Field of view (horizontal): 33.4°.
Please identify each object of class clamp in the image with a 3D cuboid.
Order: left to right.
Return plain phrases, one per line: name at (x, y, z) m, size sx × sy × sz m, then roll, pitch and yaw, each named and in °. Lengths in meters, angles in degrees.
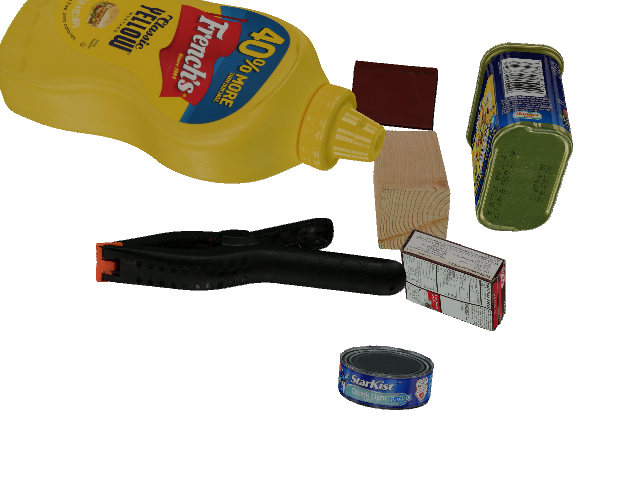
clamp at (-0.052, 0.014, 0.765) m, size 0.209 × 0.036 × 0.165 m, roll -3°, pitch 13°, yaw -25°

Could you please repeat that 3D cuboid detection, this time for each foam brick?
foam brick at (0.067, -0.132, 0.972) m, size 0.078 × 0.051 × 0.053 m, roll 6°, pitch 17°, yaw 4°

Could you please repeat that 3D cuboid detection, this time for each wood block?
wood block at (0.123, -0.073, 1.476) m, size 0.091 × 0.090 × 0.206 m, roll 1°, pitch 28°, yaw 0°

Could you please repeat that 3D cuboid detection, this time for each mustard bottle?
mustard bottle at (-0.058, -0.077, 0.530) m, size 0.192 × 0.096 × 0.058 m, roll 21°, pitch -34°, yaw 16°

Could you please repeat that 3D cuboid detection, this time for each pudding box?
pudding box at (0.146, 0.043, 1.166) m, size 0.114 × 0.039 × 0.090 m, roll 18°, pitch -36°, yaw 24°

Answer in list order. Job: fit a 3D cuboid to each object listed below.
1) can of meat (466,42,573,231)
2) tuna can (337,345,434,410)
can of meat at (0.135, -0.068, 0.727) m, size 0.057 × 0.084 × 0.102 m, roll 4°, pitch -42°, yaw 0°
tuna can at (0.059, 0.124, 0.967) m, size 0.086 × 0.034 × 0.086 m, roll 5°, pitch 11°, yaw -1°
